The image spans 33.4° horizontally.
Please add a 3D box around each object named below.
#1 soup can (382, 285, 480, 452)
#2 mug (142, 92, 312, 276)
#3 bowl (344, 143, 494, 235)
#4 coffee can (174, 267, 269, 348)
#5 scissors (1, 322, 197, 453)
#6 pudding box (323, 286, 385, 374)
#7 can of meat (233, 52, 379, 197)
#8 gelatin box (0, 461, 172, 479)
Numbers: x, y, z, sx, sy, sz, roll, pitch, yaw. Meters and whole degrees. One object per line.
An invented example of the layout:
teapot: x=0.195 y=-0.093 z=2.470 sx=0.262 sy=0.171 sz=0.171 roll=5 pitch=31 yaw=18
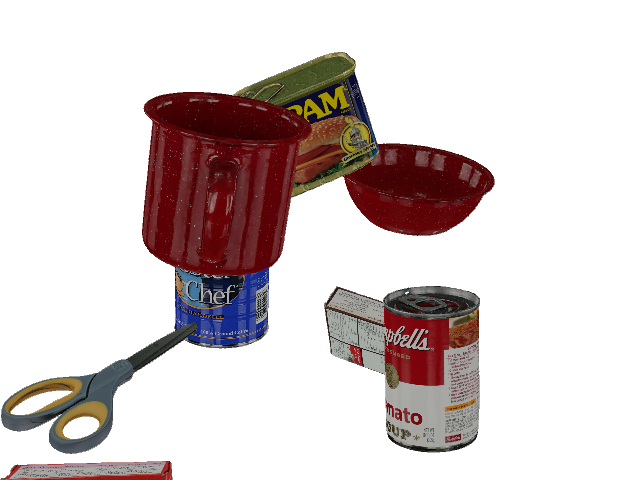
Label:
soup can: x=0.079 y=0.090 z=0.759 sx=0.068 sy=0.102 sz=0.068 roll=-2 pitch=14 yaw=0
mug: x=-0.055 y=-0.027 z=0.590 sx=0.093 sy=0.081 sz=0.117 roll=6 pitch=22 yaw=-9
bowl: x=0.094 y=-0.048 z=1.092 sx=0.162 sy=0.055 sz=0.162 roll=4 pitch=24 yaw=-2
coffee can: x=-0.104 y=0.029 z=1.133 sx=0.103 sy=0.140 sz=0.103 roll=2 pitch=22 yaw=-1
scissors: x=-0.163 y=0.122 z=0.887 sx=0.201 sy=0.016 sz=0.096 roll=-18 pitch=38 yaw=-35
pudding box: x=0.063 y=0.110 z=1.248 sx=0.114 sy=0.090 sz=0.039 roll=16 pitch=47 yaw=23
can of meat: x=-0.010 y=-0.092 z=0.863 sx=0.102 sy=0.084 sz=0.057 roll=-23 pitch=28 yaw=-6
gelatin box: x=-0.123 y=0.158 z=0.571 sx=0.089 sy=0.073 sz=0.030 roll=-1 pitch=4 yaw=-1
